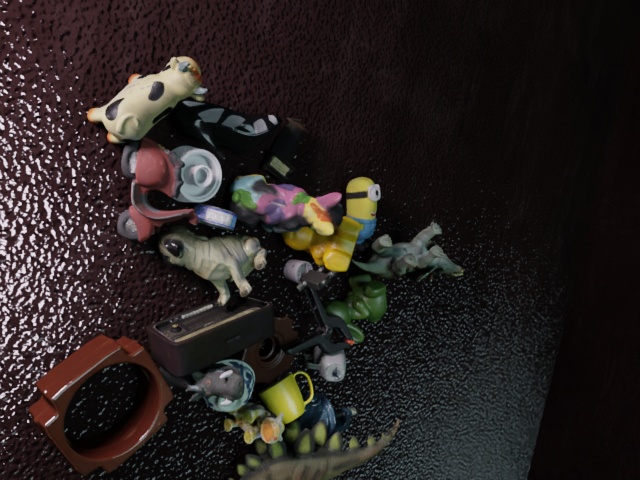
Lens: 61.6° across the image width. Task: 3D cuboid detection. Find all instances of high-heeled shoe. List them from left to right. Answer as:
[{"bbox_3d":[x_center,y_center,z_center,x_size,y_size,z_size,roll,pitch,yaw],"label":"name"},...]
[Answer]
[{"bbox_3d":[-0.179,-0.242,1.061,0.145,0.086,0.249,51,38,-5],"label":"high-heeled shoe"}]

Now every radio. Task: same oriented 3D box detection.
[{"bbox_3d":[-0.212,0.177,1.056,0.229,0.131,0.073,-17,111,-42],"label":"radio"}]

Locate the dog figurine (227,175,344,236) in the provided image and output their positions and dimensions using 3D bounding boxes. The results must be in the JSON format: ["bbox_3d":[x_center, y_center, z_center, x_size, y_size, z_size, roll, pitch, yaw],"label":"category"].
[{"bbox_3d":[-0.059,-0.067,1.095,0.191,0.219,0.108,19,82,-47],"label":"dog figurine"}]

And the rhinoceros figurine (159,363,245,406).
[{"bbox_3d":[-0.224,0.259,1.029,0.112,0.191,0.073,-4,100,-64],"label":"rhinoceros figurine"}]

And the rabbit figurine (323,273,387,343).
[{"bbox_3d":[0.075,0.179,1.390,0.170,0.121,0.158,-17,119,-23],"label":"rabbit figurine"}]

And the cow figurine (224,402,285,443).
[{"bbox_3d":[-0.126,0.400,1.171,0.098,0.168,0.068,12,85,-45],"label":"cow figurine"}]

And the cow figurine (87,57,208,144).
[{"bbox_3d":[-0.276,-0.240,0.898,0.195,0.127,0.085,-49,133,-23],"label":"cow figurine"}]

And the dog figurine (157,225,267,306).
[{"bbox_3d":[-0.210,0.012,1.058,0.190,0.121,0.172,46,31,-23],"label":"dog figurine"}]

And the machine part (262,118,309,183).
[{"bbox_3d":[-0.073,-0.200,1.181,0.084,0.039,0.139,30,79,-37],"label":"machine part"}]

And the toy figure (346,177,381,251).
[{"bbox_3d":[0.102,-0.068,1.359,0.089,0.082,0.180,9,106,-2],"label":"toy figure"}]

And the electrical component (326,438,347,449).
[{"bbox_3d":[0.032,0.542,1.455,0.078,0.045,0.102,-30,119,-39],"label":"electrical component"}]

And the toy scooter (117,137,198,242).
[{"bbox_3d":[-0.277,-0.083,0.939,0.135,0.075,0.183,7,100,-5],"label":"toy scooter"}]

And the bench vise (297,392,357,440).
[{"bbox_3d":[-0.004,0.475,1.352,0.240,0.129,0.223,-1,102,-41],"label":"bench vise"}]

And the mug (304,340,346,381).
[{"bbox_3d":[0.017,0.302,1.329,0.109,0.107,0.080,8,99,-12],"label":"mug"}]

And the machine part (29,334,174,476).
[{"bbox_3d":[-0.379,0.285,0.945,0.201,0.087,0.200,-42,126,-33],"label":"machine part"}]

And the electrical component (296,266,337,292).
[{"bbox_3d":[-0.009,0.092,1.222,0.094,0.063,0.021,-35,123,-34],"label":"electrical component"}]

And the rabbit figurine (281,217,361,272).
[{"bbox_3d":[-0.003,-0.004,1.230,0.162,0.173,0.121,-116,-140,-89],"label":"rabbit figurine"}]

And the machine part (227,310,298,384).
[{"bbox_3d":[-0.125,0.242,1.216,0.179,0.056,0.179,-15,111,-43],"label":"machine part"}]

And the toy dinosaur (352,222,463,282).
[{"bbox_3d":[0.215,0.056,1.470,0.405,0.192,0.131,-5,60,-28],"label":"toy dinosaur"}]

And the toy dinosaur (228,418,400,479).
[{"bbox_3d":[-0.037,0.516,1.218,0.472,0.105,0.198,-9,92,-9],"label":"toy dinosaur"}]
